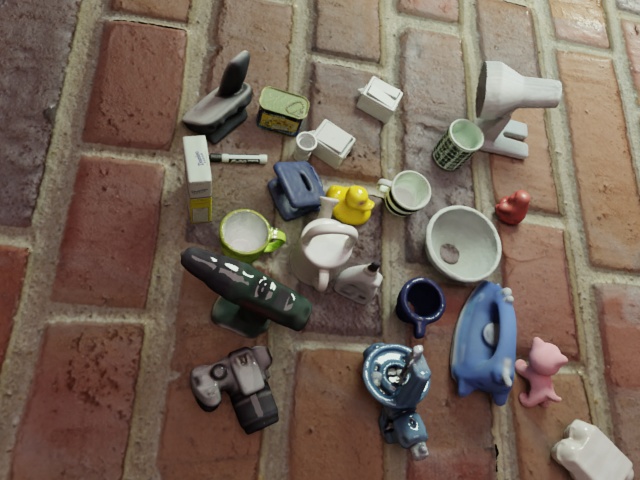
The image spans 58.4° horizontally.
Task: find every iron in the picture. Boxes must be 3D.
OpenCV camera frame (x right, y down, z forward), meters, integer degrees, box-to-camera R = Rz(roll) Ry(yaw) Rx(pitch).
[{"bbox_3d":[0.337,0.178,1.105,0.119,0.141,0.258,14,66,-8],"label":"iron"}]

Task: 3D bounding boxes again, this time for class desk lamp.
[{"bbox_3d":[0.417,-0.292,1.270,0.203,0.213,0.118,10,67,-10],"label":"desk lamp"}]

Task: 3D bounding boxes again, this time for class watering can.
[{"bbox_3d":[0.008,0.004,1.061,0.101,0.194,0.173,-14,73,-18],"label":"watering can"}]

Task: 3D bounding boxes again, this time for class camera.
[{"bbox_3d":[-0.135,0.262,0.976,0.143,0.100,0.137,-19,75,-20],"label":"camera"}]

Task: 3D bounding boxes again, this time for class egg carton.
[{"bbox_3d":[0.521,0.426,1.094,0.150,0.069,0.107,45,66,6],"label":"egg carton"}]

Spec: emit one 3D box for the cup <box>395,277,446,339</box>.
[{"bbox_3d":[0.184,0.140,1.107,0.092,0.095,0.118,11,67,-9],"label":"cup"}]

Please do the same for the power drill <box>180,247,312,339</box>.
[{"bbox_3d":[-0.132,0.100,0.981,0.229,0.208,0.076,23,65,-4],"label":"power drill"}]

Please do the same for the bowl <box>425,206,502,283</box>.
[{"bbox_3d":[0.285,0.017,1.192,0.168,0.074,0.167,5,68,-12],"label":"bowl"}]

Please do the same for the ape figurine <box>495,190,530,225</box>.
[{"bbox_3d":[0.429,-0.079,1.256,0.078,0.092,0.076,-8,71,-16],"label":"ape figurine"}]

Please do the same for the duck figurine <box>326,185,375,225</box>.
[{"bbox_3d":[0.065,-0.083,1.170,0.104,0.086,0.077,33,65,0],"label":"duck figurine"}]

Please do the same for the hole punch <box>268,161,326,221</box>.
[{"bbox_3d":[-0.042,-0.108,1.149,0.101,0.091,0.108,-21,75,-20],"label":"hole punch"}]

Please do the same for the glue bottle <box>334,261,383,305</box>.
[{"bbox_3d":[0.081,0.072,1.065,0.078,0.173,0.037,27,65,-2],"label":"glue bottle"}]

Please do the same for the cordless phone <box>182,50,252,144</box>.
[{"bbox_3d":[-0.198,-0.290,1.130,0.094,0.185,0.148,38,65,3],"label":"cordless phone"}]

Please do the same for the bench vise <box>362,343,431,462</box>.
[{"bbox_3d":[0.159,0.262,0.984,0.122,0.219,0.207,-30,79,-22],"label":"bench vise"}]

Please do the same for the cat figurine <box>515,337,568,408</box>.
[{"bbox_3d":[0.437,0.256,1.113,0.067,0.117,0.128,-1,69,-14],"label":"cat figurine"}]
